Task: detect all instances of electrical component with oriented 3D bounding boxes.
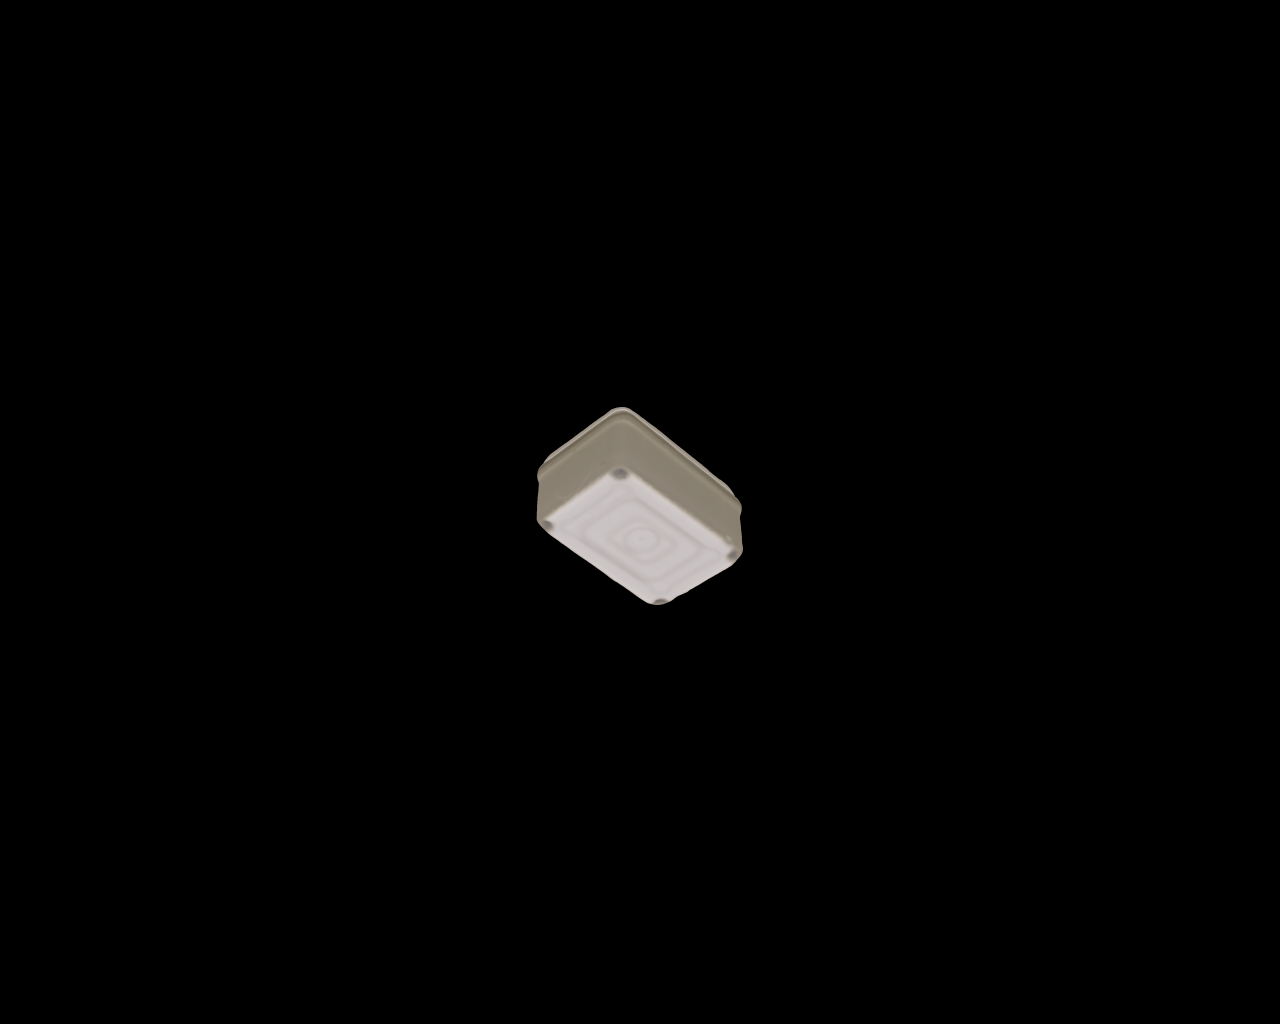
[{"bbox_3d":[0.001,-0.003,0.650,0.078,0.057,0.113,-33,-54,29],"label":"electrical component"}]
